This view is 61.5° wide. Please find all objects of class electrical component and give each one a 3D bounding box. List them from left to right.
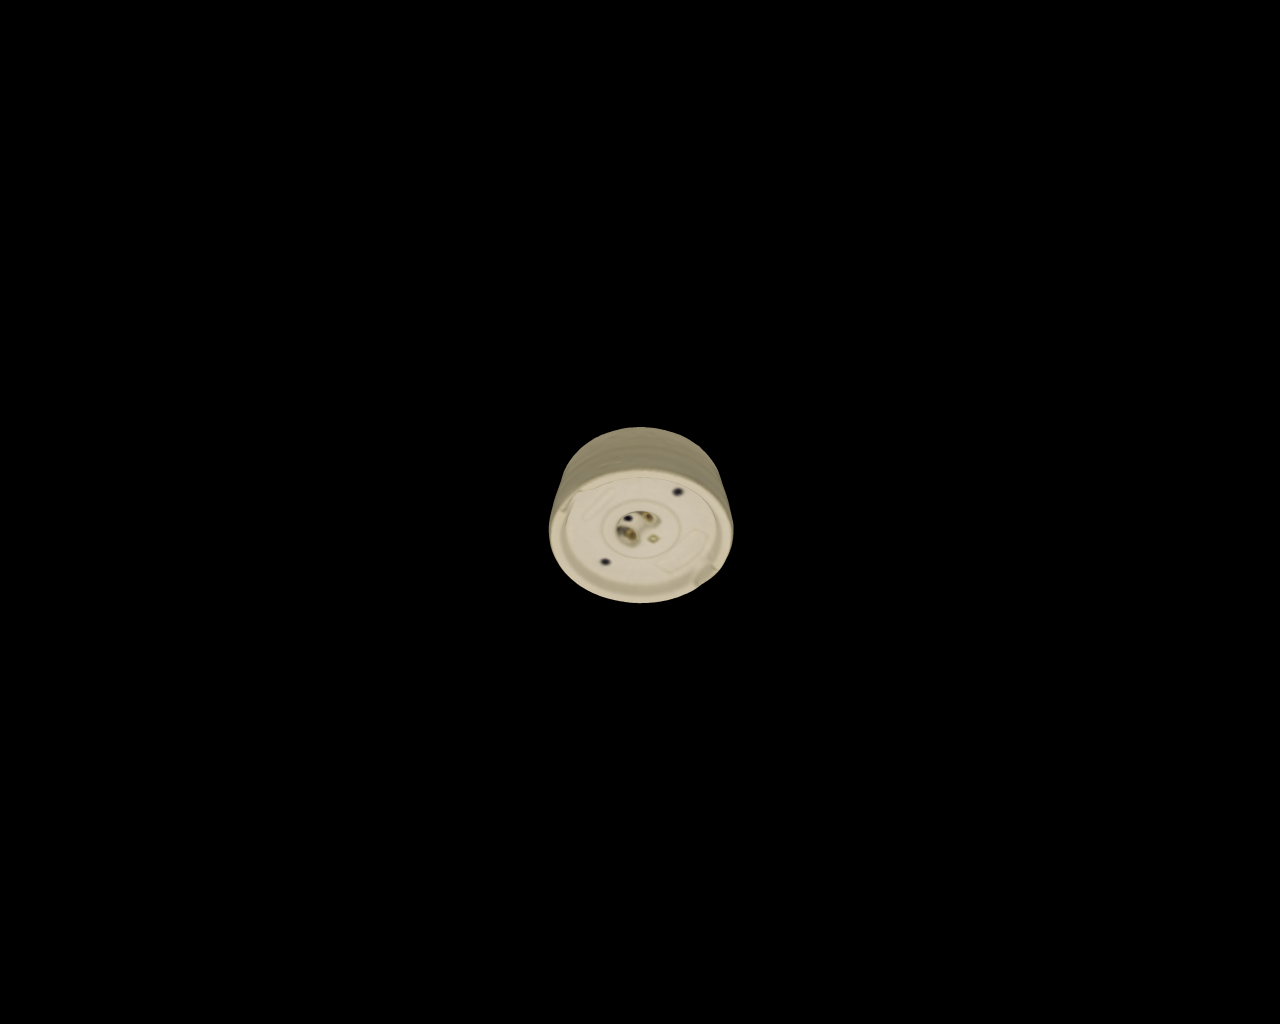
[{"bbox_3d":[0.001,-0.003,0.650,0.108,0.108,0.060,0,41,0],"label":"electrical component"}]
